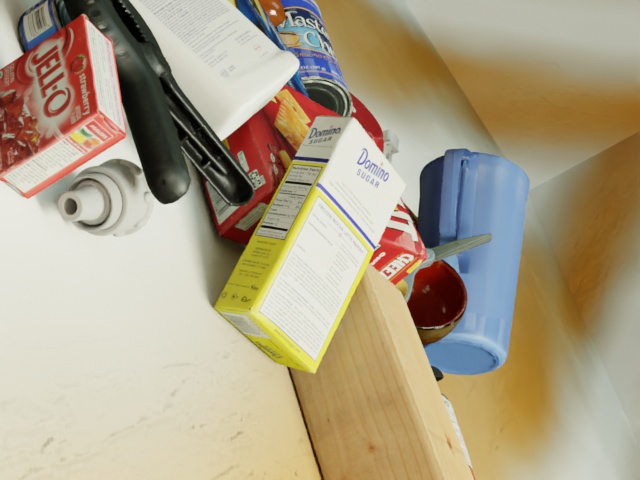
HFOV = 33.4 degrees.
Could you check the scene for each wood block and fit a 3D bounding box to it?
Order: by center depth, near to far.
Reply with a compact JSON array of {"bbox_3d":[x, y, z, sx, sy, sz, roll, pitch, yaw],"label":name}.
[{"bbox_3d":[0.044,0.131,0.842,0.090,0.090,0.206,41,25,-54],"label":"wood block"}]

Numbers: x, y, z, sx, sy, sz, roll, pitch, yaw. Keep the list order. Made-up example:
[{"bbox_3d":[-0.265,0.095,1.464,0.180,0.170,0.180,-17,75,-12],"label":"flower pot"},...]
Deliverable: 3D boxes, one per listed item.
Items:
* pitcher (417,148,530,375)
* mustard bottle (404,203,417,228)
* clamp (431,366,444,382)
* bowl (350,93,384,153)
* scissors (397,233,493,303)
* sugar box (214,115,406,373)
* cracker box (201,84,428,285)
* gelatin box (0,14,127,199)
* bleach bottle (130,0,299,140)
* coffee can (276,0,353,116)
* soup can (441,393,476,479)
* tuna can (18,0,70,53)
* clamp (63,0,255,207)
[{"bbox_3d":[0.166,0.023,1.233,0.149,0.145,0.242,21,59,-20],"label":"pitcher"},{"bbox_3d":[0.092,-0.013,1.310,0.191,0.058,0.096,43,29,-47],"label":"mustard bottle"},{"bbox_3d":[0.084,0.135,1.060,0.171,0.039,0.120,52,15,-28],"label":"clamp"},{"bbox_3d":[0.021,-0.130,1.218,0.162,0.055,0.162,37,23,-20],"label":"bowl"},{"bbox_3d":[0.108,0.034,1.101,0.201,0.016,0.096,-3,50,-22],"label":"scissors"},{"bbox_3d":[-0.004,0.002,0.815,0.093,0.048,0.176,48,59,-42],"label":"sugar box"},{"bbox_3d":[-0.014,-0.056,0.938,0.213,0.072,0.164,22,37,-45],"label":"cracker box"},{"bbox_3d":[-0.152,-0.078,0.613,0.030,0.073,0.089,43,23,-48],"label":"gelatin box"},{"bbox_3d":[-0.136,-0.190,0.803,0.251,0.068,0.102,46,44,-2],"label":"bleach bottle"},{"bbox_3d":[-0.032,-0.180,1.122,0.102,0.103,0.140,42,25,-50],"label":"coffee can"},{"bbox_3d":[0.095,0.192,0.940,0.068,0.068,0.102,47,20,-41],"label":"soup can"},{"bbox_3d":[-0.166,-0.127,0.731,0.086,0.034,0.086,54,17,-25],"label":"tuna can"},{"bbox_3d":[-0.115,-0.106,0.715,0.210,0.036,0.164,60,10,12],"label":"clamp"}]
